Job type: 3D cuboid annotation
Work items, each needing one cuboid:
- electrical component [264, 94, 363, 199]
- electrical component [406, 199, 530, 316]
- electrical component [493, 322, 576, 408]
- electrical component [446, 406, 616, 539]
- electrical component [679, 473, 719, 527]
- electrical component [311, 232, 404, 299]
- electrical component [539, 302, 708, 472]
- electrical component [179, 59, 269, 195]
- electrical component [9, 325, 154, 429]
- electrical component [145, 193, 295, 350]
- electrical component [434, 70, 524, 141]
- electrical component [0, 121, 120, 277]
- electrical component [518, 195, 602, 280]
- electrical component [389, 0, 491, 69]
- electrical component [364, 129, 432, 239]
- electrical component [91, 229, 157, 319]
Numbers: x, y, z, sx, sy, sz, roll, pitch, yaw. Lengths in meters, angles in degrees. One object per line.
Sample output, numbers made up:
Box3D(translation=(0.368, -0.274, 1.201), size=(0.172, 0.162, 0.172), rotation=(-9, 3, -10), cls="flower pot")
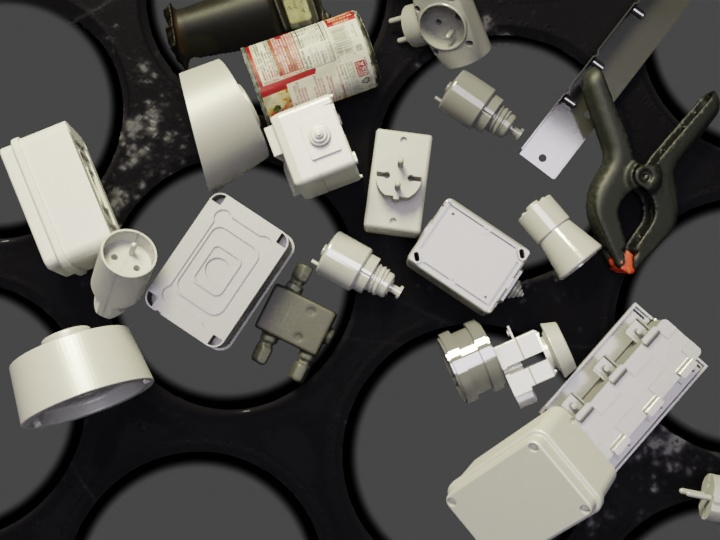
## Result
Box3D(translation=(-0.038, -0.099, 0.878), size=(0.061, 0.096, 0.061), rotation=(-21, 85, 1), cls="electrical component")
Box3D(translation=(0.093, -0.005, 0.886), size=(0.096, 0.061, 0.061), rotation=(34, 86, 3), cls="electrical component")
Box3D(translation=(0.144, 0.073, 0.887), size=(0.055, 0.048, 0.066), rotation=(-24, 85, 6), cls="electrical component")
Box3D(translation=(0.133, 0.170, 0.843), size=(0.078, 0.057, 0.113), rotation=(50, 125, 4), cls="electrical component")
Box3D(translation=(0.297, 0.185, 0.864), size=(0.077, 0.065, 0.047), rotation=(11, 85, 2), cls="electrical component")
Box3D(translation=(0.000, 0.000, 0.897), size=(0.078, 0.040, 0.040), rotation=(30, 86, 3), cls="electrical component")
Box3D(translation=(0.217, 0.097, 0.874), size=(0.079, 0.063, 0.121), rotation=(42, 87, 4), cls="electrical component")
Box3D(translation=(-0.118, -0.119, 0.881), size=(0.064, 0.099, 0.099), rotation=(-28, 85, -8), cls="electrical component")
Box3D(translation=(-0.226, 0.079, 0.861), size=(0.108, 0.108, 0.060), rotation=(-22, 79, -1), cls="electrical component")
Box3D(translation=(-0.114, 0.002, 0.889), size=(0.078, 0.057, 0.113), rotation=(33, 86, 3), cls="electrical component")
Box3D(translation=(0.103, -0.135, 0.908), size=(0.078, 0.040, 0.040), rotation=(34, 86, 3), cls="electrical component")
Box3D(translation=(-0.243, -0.056, 0.886), size=(0.057, 0.078, 0.113), rotation=(-23, 85, -4), cls="electrical component")
Box3D(translation=(0.164, -0.030, 0.898), size=(0.044, 0.044, 0.065), rotation=(-39, 81, -3), cls="electrical component")
Box3D(translation=(0.061, -0.210, 0.906), size=(0.079, 0.044, 0.077), rotation=(-7, 123, 34), cls="electrical component")
Box3D(translation=(0.032, -0.074, 0.885), size=(0.047, 0.075, 0.083), rotation=(8, 85, 1), cls="electrical component")
Box3D(translation=(-0.191, 0.007, 0.857), size=(0.043, 0.081, 0.043), rotation=(11, 56, -17), cls="electrical component")
